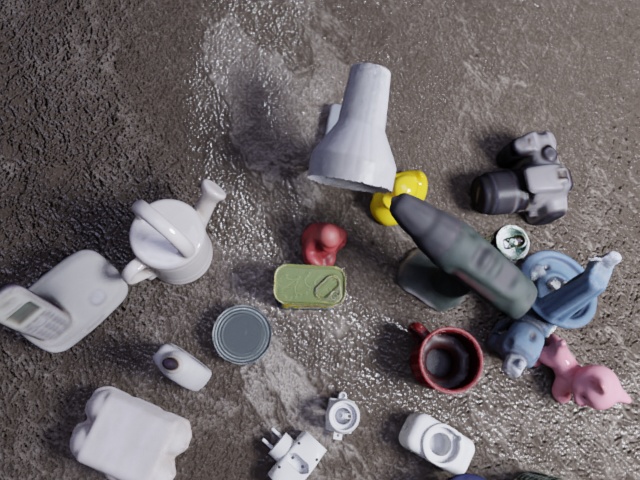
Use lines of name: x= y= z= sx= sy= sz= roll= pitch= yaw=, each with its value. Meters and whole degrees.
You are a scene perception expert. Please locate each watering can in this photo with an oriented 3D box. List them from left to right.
watering can: x=-0.203 y=-0.012 z=0.785 sx=0.101 sy=0.194 sz=0.173 roll=21 pitch=75 yaw=0

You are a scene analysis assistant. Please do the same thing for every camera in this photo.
camera: x=0.313 y=-0.097 z=0.907 sx=0.137 sy=0.101 sz=0.143 roll=-7 pitch=76 yaw=-7

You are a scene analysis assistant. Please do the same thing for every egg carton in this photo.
egg carton: x=-0.255 y=0.269 z=0.772 sx=0.150 sy=0.069 sz=0.107 roll=23 pitch=75 yaw=1

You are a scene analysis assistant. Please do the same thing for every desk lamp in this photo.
desk lamp: x=0.050 y=-0.146 z=0.835 sx=0.118 sy=0.213 sz=0.203 roll=10 pitch=75 yaw=-3

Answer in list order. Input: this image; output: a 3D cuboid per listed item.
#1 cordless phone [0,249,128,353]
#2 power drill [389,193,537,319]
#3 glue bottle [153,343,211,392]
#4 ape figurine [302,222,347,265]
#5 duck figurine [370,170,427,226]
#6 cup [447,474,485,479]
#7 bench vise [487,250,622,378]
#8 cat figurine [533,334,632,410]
cordless phone: x=-0.346 y=0.071 z=0.754 sx=0.094 sy=0.185 sz=0.148 roll=42 pitch=76 yaw=6
power drill: x=0.177 y=0.034 z=0.804 sx=0.229 sy=0.208 sz=0.076 roll=32 pitch=75 yaw=3
glue bottle: x=-0.187 y=0.165 z=0.752 sx=0.078 sy=0.173 sz=0.037 roll=36 pitch=75 yaw=5
ape figurine: x=0.008 y=0.003 z=0.855 sx=0.078 sy=0.092 sz=0.076 roll=-26 pitch=79 yaw=-11
duck figurine: x=0.129 y=-0.075 z=0.891 sx=0.105 sy=0.086 sz=0.077 roll=-41 pitch=83 yaw=-14
cup: x=0.203 y=0.358 z=0.781 sx=0.118 sy=0.095 sz=0.091 roll=-13 pitch=77 yaw=-9
bench vise: x=0.334 y=0.099 z=0.796 sx=0.121 sy=0.219 sz=0.207 roll=17 pitch=75 yaw=-1
cat figurine: x=0.377 y=0.195 z=0.829 sx=0.067 sy=0.117 sz=0.128 roll=-35 pitch=81 yaw=-13
